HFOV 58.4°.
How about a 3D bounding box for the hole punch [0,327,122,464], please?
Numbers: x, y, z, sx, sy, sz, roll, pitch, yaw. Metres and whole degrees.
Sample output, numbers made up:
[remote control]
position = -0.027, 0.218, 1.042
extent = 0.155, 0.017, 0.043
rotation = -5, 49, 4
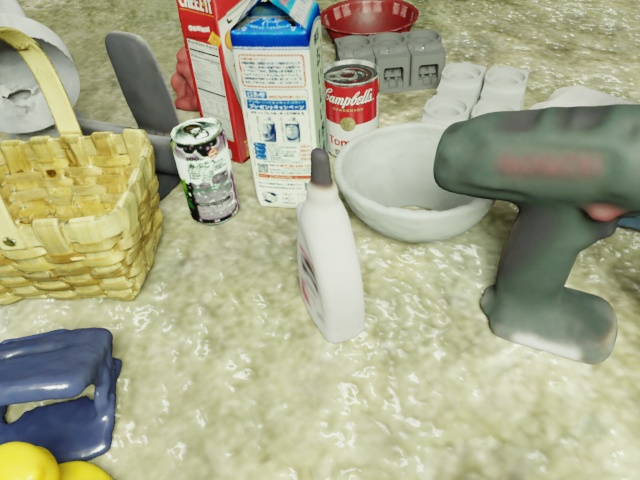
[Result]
[hole punch]
position = -0.210, 0.103, 0.419
extent = 0.108, 0.091, 0.101
rotation = -9, 41, -5

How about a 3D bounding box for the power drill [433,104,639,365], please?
[power drill]
position = 0.196, -0.007, 0.422
extent = 0.229, 0.209, 0.076
rotation = 15, 44, 21

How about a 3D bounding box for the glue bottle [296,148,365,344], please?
[glue bottle]
position = 0.004, 0.002, 0.455
extent = 0.037, 0.173, 0.078
rotation = -20, 43, -18

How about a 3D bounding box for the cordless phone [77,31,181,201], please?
[cordless phone]
position = -0.217, -0.147, 0.637
extent = 0.147, 0.185, 0.094
rotation = 12, 43, 18

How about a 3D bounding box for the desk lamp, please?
[desk lamp]
position = -0.340, -0.173, 0.656
extent = 0.118, 0.214, 0.202
rotation = -22, 44, -19

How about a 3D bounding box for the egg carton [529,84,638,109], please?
[egg carton]
position = 0.307, -0.118, 0.649
extent = 0.107, 0.069, 0.149
rotation = -33, 48, -29

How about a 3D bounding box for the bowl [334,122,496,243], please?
[bowl]
position = 0.099, -0.049, 0.581
extent = 0.167, 0.075, 0.167
rotation = -2, 41, 2

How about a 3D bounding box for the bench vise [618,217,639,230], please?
[bench vise]
position = 0.330, -0.084, 0.492
extent = 0.206, 0.220, 0.122
rotation = 21, 47, 26

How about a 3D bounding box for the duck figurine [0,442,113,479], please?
[duck figurine]
position = -0.173, 0.160, 0.353
extent = 0.104, 0.086, 0.077
rotation = 6, 42, 12

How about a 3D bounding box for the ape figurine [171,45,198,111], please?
[ape figurine]
position = -0.176, -0.228, 0.799
extent = 0.076, 0.092, 0.077
rotation = -17, 42, -14
